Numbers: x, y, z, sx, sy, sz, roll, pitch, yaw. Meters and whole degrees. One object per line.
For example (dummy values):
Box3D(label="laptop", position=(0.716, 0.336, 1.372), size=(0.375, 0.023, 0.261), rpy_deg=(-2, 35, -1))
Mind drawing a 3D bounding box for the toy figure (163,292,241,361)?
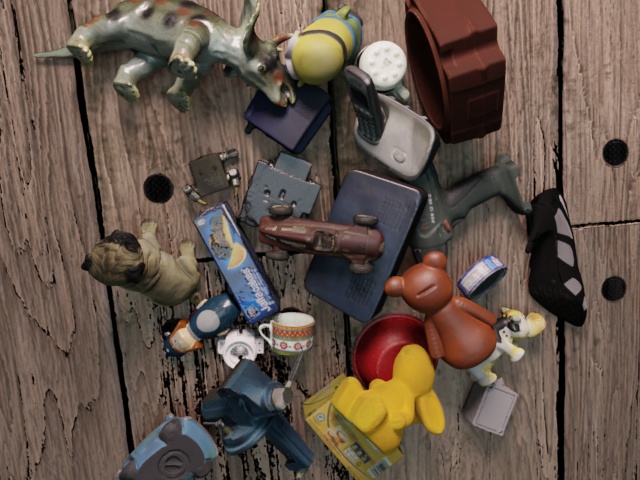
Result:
Box3D(label="toy figure", position=(-0.207, 0.148, 0.910), size=(0.154, 0.057, 0.064), rpy_deg=(-37, 62, 3))

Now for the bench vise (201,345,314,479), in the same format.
Box3D(label="bench vise", position=(-0.084, 0.303, 0.887), size=(0.224, 0.129, 0.240), rpy_deg=(-30, 107, 32))

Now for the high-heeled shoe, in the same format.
Box3D(label="high-heeled shoe", position=(0.430, 0.031, 0.956), size=(0.248, 0.086, 0.145), rpy_deg=(51, 60, -27))

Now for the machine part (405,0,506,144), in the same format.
Box3D(label="machine part", position=(0.193, -0.258, 0.792), size=(0.087, 0.200, 0.201), rpy_deg=(-17, 55, 5))

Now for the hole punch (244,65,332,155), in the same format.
Box3D(label="hole punch", position=(-0.050, -0.207, 0.853), size=(0.116, 0.092, 0.142), rpy_deg=(34, 97, -6))

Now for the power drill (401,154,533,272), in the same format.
Box3D(label="power drill", position=(0.245, -0.042, 0.914), size=(0.207, 0.086, 0.231), rpy_deg=(-20, 97, 6))

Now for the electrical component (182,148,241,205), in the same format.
Box3D(label="electrical component", position=(-0.175, -0.101, 0.877), size=(0.102, 0.045, 0.078), rpy_deg=(-14, 101, -3))

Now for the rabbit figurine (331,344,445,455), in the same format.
Box3D(label="rabbit figurine", position=(0.132, 0.257, 0.873), size=(0.162, 0.122, 0.173), rpy_deg=(42, 74, -13))

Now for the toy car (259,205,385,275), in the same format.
Box3D(label="toy car", position=(-0.002, -0.002, 0.827), size=(0.202, 0.053, 0.089), rpy_deg=(9, 102, 12))

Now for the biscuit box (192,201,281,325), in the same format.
Box3D(label="biscuit box", position=(-0.135, 0.038, 0.894), size=(0.059, 0.063, 0.202), rpy_deg=(-27, 100, 1))

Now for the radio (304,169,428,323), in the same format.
Box3D(label="radio", position=(0.072, 0.005, 0.874), size=(0.131, 0.073, 0.229), rpy_deg=(24, 102, 15))

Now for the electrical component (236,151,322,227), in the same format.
Box3D(label="electrical component", position=(-0.064, -0.075, 0.886), size=(0.115, 0.058, 0.134), rpy_deg=(20, 97, -10))

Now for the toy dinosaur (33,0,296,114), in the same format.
Box3D(label="toy dinosaur", position=(-0.228, -0.302, 0.800), size=(0.405, 0.131, 0.192), rpy_deg=(20, 61, 14))

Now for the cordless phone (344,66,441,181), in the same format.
Box3D(label="cordless phone", position=(0.107, -0.183, 0.807), size=(0.147, 0.184, 0.089), rpy_deg=(41, 85, 27))

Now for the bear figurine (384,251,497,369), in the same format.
Box3D(label="bear figurine", position=(0.194, 0.110, 0.867), size=(0.120, 0.132, 0.196), rpy_deg=(-39, 94, 7))

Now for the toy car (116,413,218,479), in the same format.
Box3D(label="toy car", position=(-0.258, 0.365, 0.912), size=(0.162, 0.103, 0.109), rpy_deg=(-38, 102, -9))

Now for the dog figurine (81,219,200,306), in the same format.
Box3D(label="dog figurine", position=(-0.259, 0.056, 0.821), size=(0.172, 0.191, 0.121), rpy_deg=(30, 95, -11))

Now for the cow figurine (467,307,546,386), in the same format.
Box3D(label="cow figurine", position=(0.314, 0.172, 0.956), size=(0.167, 0.068, 0.098), rpy_deg=(-43, 94, 1))

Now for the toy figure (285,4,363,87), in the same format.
Box3D(label="toy figure", position=(0.015, -0.293, 0.797), size=(0.089, 0.180, 0.082), rpy_deg=(-3, 122, 37))

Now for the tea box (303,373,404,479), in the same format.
Box3D(label="tea box", position=(0.058, 0.336, 0.954), size=(0.098, 0.068, 0.169), rpy_deg=(-36, 99, 0))
